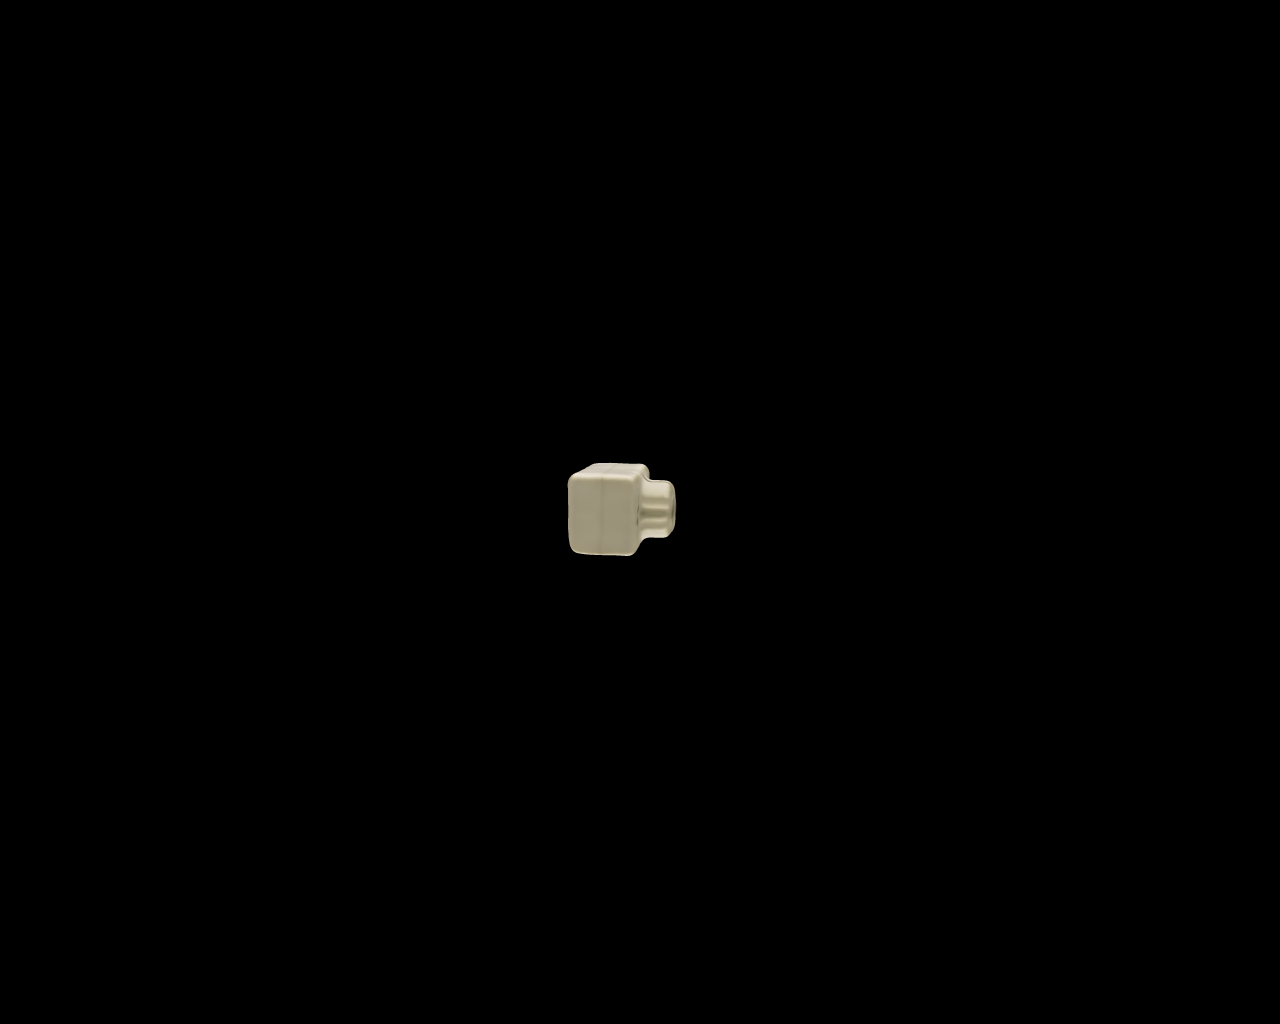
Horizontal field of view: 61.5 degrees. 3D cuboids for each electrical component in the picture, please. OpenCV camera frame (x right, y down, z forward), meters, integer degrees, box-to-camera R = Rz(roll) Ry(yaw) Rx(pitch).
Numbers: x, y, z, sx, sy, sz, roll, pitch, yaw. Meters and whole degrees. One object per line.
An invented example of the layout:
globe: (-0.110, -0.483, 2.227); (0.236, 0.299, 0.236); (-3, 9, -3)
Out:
electrical component: (0.001, -0.003, 0.650); (0.077, 0.047, 0.066); (1, 9, 7)
